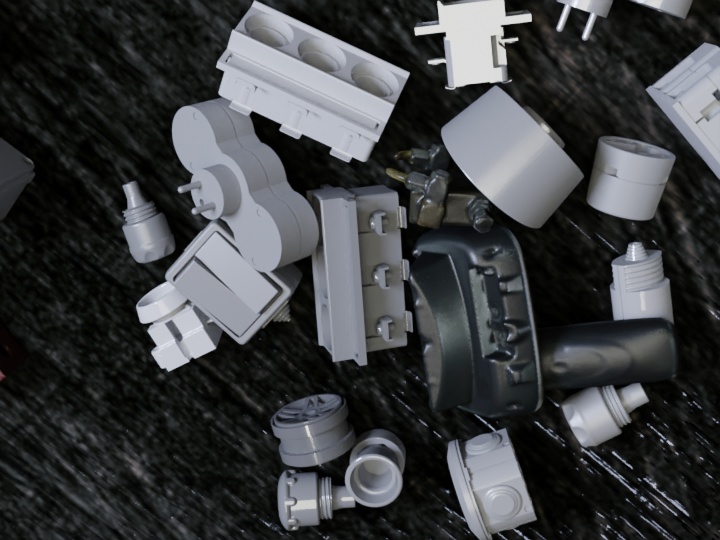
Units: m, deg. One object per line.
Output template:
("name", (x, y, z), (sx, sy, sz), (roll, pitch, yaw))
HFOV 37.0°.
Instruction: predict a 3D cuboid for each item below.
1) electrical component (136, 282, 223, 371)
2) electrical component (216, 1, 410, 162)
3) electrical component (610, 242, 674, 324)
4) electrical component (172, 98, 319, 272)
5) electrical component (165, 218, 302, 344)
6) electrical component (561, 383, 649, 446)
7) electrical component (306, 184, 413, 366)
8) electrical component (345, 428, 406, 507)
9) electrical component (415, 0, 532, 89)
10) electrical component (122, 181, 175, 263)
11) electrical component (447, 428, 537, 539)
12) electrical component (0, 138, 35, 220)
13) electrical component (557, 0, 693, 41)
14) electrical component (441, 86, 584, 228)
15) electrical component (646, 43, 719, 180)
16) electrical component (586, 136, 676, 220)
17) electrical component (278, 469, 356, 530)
("electrical component", (-0.142, 0.040, 0.841), (0.066, 0.048, 0.055), (-26, 108, 12))
("electrical component", (-0.035, -0.132, 0.770), (0.121, 0.078, 0.063), (25, 135, -1))
("electrical component", (0.209, 0.019, 0.801), (0.043, 0.043, 0.081), (-8, 104, 8))
("electrical component", (-0.096, -0.059, 0.771), (0.138, 0.074, 0.052), (56, 137, 12))
("electrical component", (-0.091, 0.010, 0.819), (0.096, 0.061, 0.061), (42, 105, -6))
("electrical component", (0.190, 0.107, 0.827), (0.062, 0.043, 0.043), (-28, 101, 11))
("electrical component", (0.000, 0.000, 0.805), (0.063, 0.079, 0.121), (-8, 105, -15))
("electrical component", (0.013, 0.155, 0.851), (0.045, 0.055, 0.045), (1, 105, 5))
("electrical component", (0.082, -0.163, 0.766), (0.081, 0.042, 0.063), (-5, 108, 8))
("electrical component", (-0.167, -0.038, 0.828), (0.035, 0.035, 0.061), (-16, 101, 10))
("electrical component", (0.101, 0.165, 0.834), (0.051, 0.080, 0.080), (-19, 102, 5))
("electrical component", (-0.314, -0.077, 0.794), (0.109, 0.108, 0.056), (37, 108, -5))
("electrical component", (0.160, -0.197, 0.743), (0.138, 0.052, 0.073), (19, 106, 0))
("electrical component", (0.107, -0.079, 0.757), (0.064, 0.099, 0.099), (-44, 97, 9))
("electrical component", (0.287, -0.068, 0.738), (0.060, 0.105, 0.186), (-40, 98, 14))
("electrical component", (0.193, -0.066, 0.775), (0.055, 0.055, 0.047), (13, 110, 2))
("electrical component", (-0.035, 0.185, 0.871), (0.062, 0.048, 0.048), (-3, 105, -1))
